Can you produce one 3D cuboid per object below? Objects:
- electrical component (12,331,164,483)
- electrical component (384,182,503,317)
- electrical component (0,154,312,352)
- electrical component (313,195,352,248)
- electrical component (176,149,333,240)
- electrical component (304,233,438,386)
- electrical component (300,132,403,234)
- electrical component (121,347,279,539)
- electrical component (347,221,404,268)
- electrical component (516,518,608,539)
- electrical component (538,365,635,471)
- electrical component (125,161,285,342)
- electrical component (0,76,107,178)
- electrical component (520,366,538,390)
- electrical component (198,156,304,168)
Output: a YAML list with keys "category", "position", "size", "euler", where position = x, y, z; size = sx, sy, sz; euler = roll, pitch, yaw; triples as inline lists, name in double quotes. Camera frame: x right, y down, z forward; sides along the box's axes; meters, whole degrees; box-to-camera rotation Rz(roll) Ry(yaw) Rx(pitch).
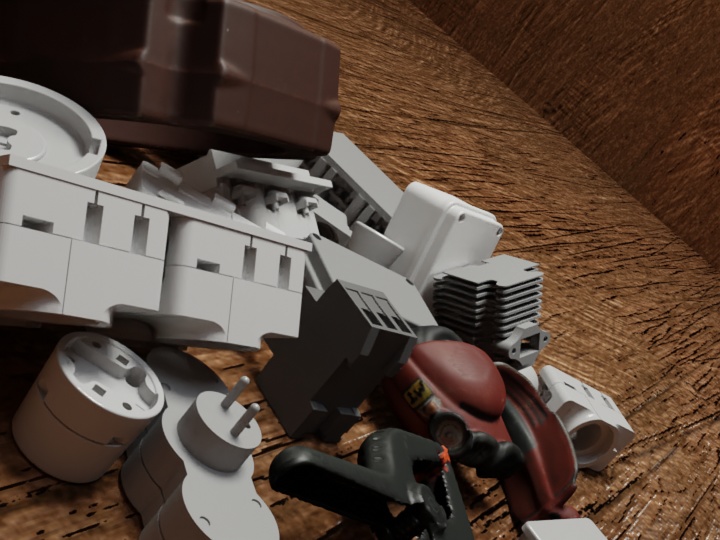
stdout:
- category: "electrical component"
  position: [-0.126, 0.064, 0.494]
  size: [0.055, 0.047, 0.055]
  euler: [34, 19, -14]
- category: "electrical component"
  position: [0.059, -0.007, 0.892]
  size: [0.057, 0.113, 0.078]
  euler: [33, 12, 38]
- category: "electrical component"
  position: [-0.126, 0.001, 0.531]
  size: [0.105, 0.060, 0.186]
  euler: [-3, -12, 39]
- category: "electrical component"
  position: [-0.037, -0.032, 0.895]
  size: [0.081, 0.042, 0.063]
  euler: [35, 15, -15]
- category: "electrical component"
  position: [-0.082, -0.044, 0.792]
  size: [0.121, 0.079, 0.063]
  euler: [5, 68, -59]
- category: "electrical component"
  position: [-0.005, 0.030, 0.786]
  size: [0.113, 0.057, 0.078]
  euler: [26, 23, -35]
- category: "electrical component"
  position: [-0.005, -0.057, 0.980]
  size: [0.150, 0.061, 0.089]
  euler: [46, 20, 19]
- category: "electrical component"
  position: [-0.072, 0.083, 0.510]
  size: [0.052, 0.073, 0.138]
  euler: [25, 23, -36]
- category: "electrical component"
  position: [0.000, 0.000, 0.851]
  size: [0.044, 0.065, 0.044]
  euler: [31, 1, -1]
- category: "electrical component"
  position: [0.134, 0.203, 0.660]
  size: [0.100, 0.048, 0.099]
  euler: [14, 30, -51]
- category: "electrical component"
  position: [0.185, 0.130, 0.921]
  size: [0.089, 0.050, 0.055]
  euler: [28, 21, -30]
- category: "electrical component"
  position: [-0.103, -0.012, 0.690]
  size: [0.121, 0.063, 0.078]
  euler: [30, 21, -25]
- category: "electrical component"
  position: [-0.201, -0.056, 0.597]
  size: [0.108, 0.060, 0.108]
  euler: [16, 32, -10]
- category: "electrical component"
  position: [0.117, 0.100, 0.881]
  size: [0.044, 0.044, 0.065]
  euler: [43, 24, 11]
- category: "electrical component"
  position: [-0.101, -0.112, 0.893]
  size: [0.113, 0.057, 0.078]
  euler: [36, -10, -9]
